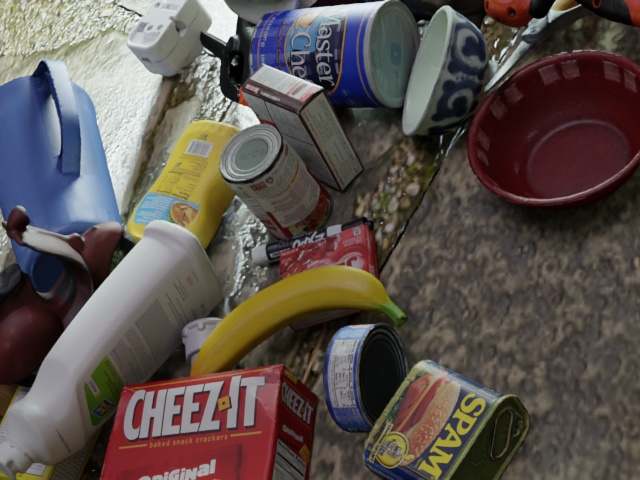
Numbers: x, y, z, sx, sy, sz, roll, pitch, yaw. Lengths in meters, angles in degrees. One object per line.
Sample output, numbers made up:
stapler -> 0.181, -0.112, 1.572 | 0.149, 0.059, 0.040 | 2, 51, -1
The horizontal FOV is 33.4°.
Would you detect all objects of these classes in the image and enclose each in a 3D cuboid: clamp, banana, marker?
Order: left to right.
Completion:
clamp -> -0.082, -0.216, 1.163 | 0.120, 0.039, 0.171 | -57, 39, 34
banana -> -0.026, 0.064, 0.900 | 0.198, 0.037, 0.069 | -20, 51, 18
marker -> -0.006, 0.001, 0.988 | 0.121, 0.020, 0.020 | -15, 50, 21

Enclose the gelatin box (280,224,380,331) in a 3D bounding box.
gelatin box -> 0.008, 0.033, 0.947 | 0.089, 0.030, 0.073 | -19, 49, 19

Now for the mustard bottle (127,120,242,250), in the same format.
mustard bottle -> -0.138, -0.029, 1.065 | 0.096, 0.058, 0.191 | 15, 66, 37

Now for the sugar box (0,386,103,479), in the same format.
sugar box -> -0.242, 0.151, 1.005 | 0.093, 0.048, 0.176 | 2, 55, 32

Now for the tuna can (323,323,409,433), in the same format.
tuna can -> 0.037, 0.108, 0.835 | 0.034, 0.086, 0.086 | -6, 54, 31

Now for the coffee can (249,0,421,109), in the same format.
coffee can -> 0.016, -0.180, 1.053 | 0.141, 0.102, 0.102 | 3, 59, 34

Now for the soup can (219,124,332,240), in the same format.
soup can -> -0.041, -0.051, 0.991 | 0.069, 0.102, 0.068 | -17, 50, 21

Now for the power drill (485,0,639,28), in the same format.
power drill -> 0.250, -0.250, 0.903 | 0.188, 0.057, 0.184 | 28, 95, 37

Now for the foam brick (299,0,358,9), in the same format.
foam brick -> -0.004, -0.252, 1.155 | 0.078, 0.051, 0.053 | -41, 47, -2

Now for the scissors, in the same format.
scissors -> 0.185, -0.190, 0.977 | 0.201, 0.016, 0.096 | -37, 32, -24

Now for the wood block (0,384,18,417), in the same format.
wood block -> -0.355, 0.084, 1.012 | 0.090, 0.206, 0.090 | -10, 52, 25

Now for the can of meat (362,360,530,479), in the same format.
can of meat -> 0.091, 0.148, 0.792 | 0.084, 0.057, 0.102 | 23, 70, 43

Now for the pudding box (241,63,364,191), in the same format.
pudding box -> -0.016, -0.106, 1.010 | 0.090, 0.113, 0.039 | 28, 70, 41

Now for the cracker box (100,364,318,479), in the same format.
cracker box -> -0.099, 0.213, 0.849 | 0.164, 0.072, 0.213 | -11, 52, 24

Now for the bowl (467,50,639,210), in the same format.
bowl -> 0.208, -0.081, 0.892 | 0.162, 0.055, 0.162 | -17, 50, 21

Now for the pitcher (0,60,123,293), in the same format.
pitcher -> -0.278, -0.063, 1.123 | 0.145, 0.149, 0.243 | -31, 50, 5

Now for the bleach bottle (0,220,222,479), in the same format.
bleach bottle -> -0.192, 0.101, 0.936 | 0.068, 0.102, 0.250 | 17, 53, 36
